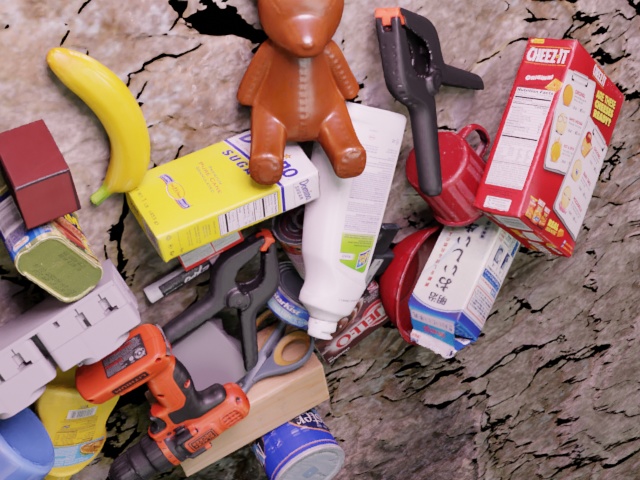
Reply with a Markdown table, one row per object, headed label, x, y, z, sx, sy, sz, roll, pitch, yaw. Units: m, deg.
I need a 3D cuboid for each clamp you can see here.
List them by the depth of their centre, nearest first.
| label | x | y | z | sx | sy | sz | roll | pitch | yaw |
| --- | --- | --- | --- | --- | --- | --- | --- | --- | --- |
| clamp | 0.114 | -0.172 | 1.121 | 0.164 | 0.036 | 0.210 | -61 | 139 | -32 |
| clamp | -0.104 | 0.064 | 1.189 | 0.120 | 0.039 | 0.171 | 10 | 108 | -27 |

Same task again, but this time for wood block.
| label | x | y | z | sx | sy | sz | roll | pitch | yaw |
| --- | --- | --- | --- | --- | --- | --- | --- | --- | --- |
| wood block | -0.102 | 0.196 | 1.342 | 0.206 | 0.091 | 0.090 | -28 | 144 | -12 |

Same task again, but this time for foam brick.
| label | x | y | z | sx | sy | sz | roll | pitch | yaw |
| --- | --- | --- | --- | --- | --- | --- | --- | --- | --- |
| foam brick | -0.253 | -0.059 | 0.947 | 0.051 | 0.078 | 0.053 | -23 | 140 | -16 |

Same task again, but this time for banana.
| label | x | y | z | sx | sy | sz | roll | pitch | yaw |
| --- | --- | --- | --- | --- | --- | --- | --- | --- | --- |
| banana | -0.194 | -0.104 | 0.978 | 0.069 | 0.037 | 0.198 | -25 | 143 | -17 |

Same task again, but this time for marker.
| label | x | y | z | sx | sy | sz | roll | pitch | yaw |
| --- | --- | --- | --- | --- | --- | --- | --- | --- | --- |
| marker | -0.140 | 0.031 | 1.188 | 0.121 | 0.020 | 0.020 | -31 | 144 | -6 |

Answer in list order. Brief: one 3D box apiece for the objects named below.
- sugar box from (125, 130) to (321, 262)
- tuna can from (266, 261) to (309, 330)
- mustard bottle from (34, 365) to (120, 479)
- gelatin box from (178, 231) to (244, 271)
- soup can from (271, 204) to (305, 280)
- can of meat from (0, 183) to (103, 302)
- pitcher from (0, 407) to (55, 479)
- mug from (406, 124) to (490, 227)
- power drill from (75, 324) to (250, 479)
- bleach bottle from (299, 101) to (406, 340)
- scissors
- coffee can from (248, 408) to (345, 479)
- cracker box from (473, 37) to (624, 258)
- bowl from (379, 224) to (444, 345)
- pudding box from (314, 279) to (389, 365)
| label | x | y | z | sx | sy | sz | roll | pitch | yaw |
| --- | --- | --- | --- | --- | --- | --- | --- | --- | --- |
| sugar box | -0.097 | -0.052 | 1.068 | 0.176 | 0.093 | 0.048 | -26 | 143 | -15 |
| tuna can | -0.025 | 0.065 | 1.263 | 0.085 | 0.086 | 0.034 | 4 | 131 | -41 |
| mustard bottle | -0.295 | 0.221 | 1.241 | 0.096 | 0.058 | 0.192 | -5 | 134 | -32 |
| gelatin box | -0.129 | -0.016 | 1.136 | 0.073 | 0.030 | 0.089 | -29 | 144 | -7 |
| soup can | -0.008 | 0.001 | 1.220 | 0.068 | 0.068 | 0.102 | -34 | 144 | -3 |
| can of meat | -0.258 | 0.001 | 1.005 | 0.057 | 0.084 | 0.102 | -39 | 144 | 3 |
| pitcher | -0.398 | 0.284 | 1.144 | 0.243 | 0.145 | 0.149 | -39 | 140 | 8 |
| mug | 0.159 | -0.084 | 1.250 | 0.117 | 0.093 | 0.081 | -54 | 139 | -4 |
| power drill | -0.190 | 0.188 | 1.184 | 0.184 | 0.057 | 0.187 | -34 | 136 | 0 |
| bleach bottle | 0.020 | -0.019 | 1.131 | 0.102 | 0.068 | 0.251 | 6 | 99 | -45 |
| scissors | -0.074 | 0.174 | 1.280 | 0.016 | 0.096 | 0.201 | 65 | 41 | -57 |
| coffee can | -0.045 | 0.255 | 1.411 | 0.102 | 0.140 | 0.103 | -22 | 142 | -19 |
| cracker box | 0.268 | -0.106 | 1.248 | 0.164 | 0.072 | 0.213 | 28 | 79 | -52 |
| bowl | 0.123 | 0.050 | 1.362 | 0.161 | 0.055 | 0.162 | -26 | 125 | -45 |
| pudding box | 0.035 | 0.102 | 1.391 | 0.113 | 0.039 | 0.090 | -34 | 144 | -3 |
